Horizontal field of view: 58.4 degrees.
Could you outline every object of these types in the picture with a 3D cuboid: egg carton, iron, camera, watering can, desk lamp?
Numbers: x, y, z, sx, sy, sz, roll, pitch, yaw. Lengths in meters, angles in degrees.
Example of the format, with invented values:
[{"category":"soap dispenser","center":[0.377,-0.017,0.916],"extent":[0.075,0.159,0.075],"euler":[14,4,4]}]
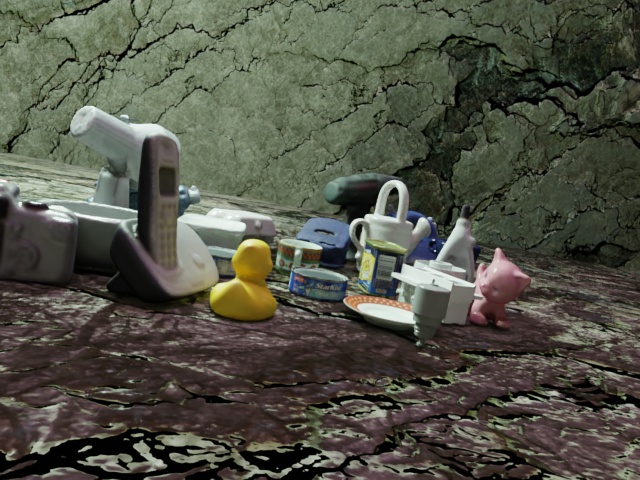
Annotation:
[{"category":"egg carton","center":[-0.168,-0.023,1.203],"extent":[0.107,0.069,0.151],"euler":[15,7,36]},{"category":"iron","center":[0.229,-0.007,1.411],"extent":[0.259,0.141,0.118],"euler":[5,8,-45]},{"category":"camera","center":[-0.353,-0.017,0.657],"extent":[0.143,0.101,0.136],"euler":[8,6,-21]},{"category":"watering can","center":[0.142,-0.023,1.159],"extent":[0.100,0.194,0.173],"euler":[16,8,42]},{"category":"desk lamp","center":[-0.348,-0.106,0.960],"extent":[0.117,0.213,0.204],"euler":[15,7,32]}]

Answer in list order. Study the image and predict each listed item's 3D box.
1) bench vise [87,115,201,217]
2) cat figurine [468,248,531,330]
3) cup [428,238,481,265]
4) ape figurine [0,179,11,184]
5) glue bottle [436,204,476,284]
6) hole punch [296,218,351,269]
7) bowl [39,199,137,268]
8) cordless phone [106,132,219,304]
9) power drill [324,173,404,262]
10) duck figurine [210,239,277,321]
[{"category":"bench vise","center":[-0.347,-0.129,1.149],"extent":[0.208,0.220,0.121],"euler":[7,7,-35]},{"category":"cat figurine","center":[0.264,0.070,0.870],"extent":[0.067,0.118,0.127],"euler":[10,6,-7]},{"category":"cup","center":[0.266,0.048,1.188],"extent":[0.117,0.095,0.092],"euler":[16,8,43]},{"category":"ape figurine","center":[-0.420,-0.034,0.739],"extent":[0.077,0.092,0.076],"euler":[11,6,5]},{"category":"glue bottle","center":[0.262,0.018,1.087],"extent":[0.078,0.173,0.037],"euler":[11,6,6]},{"category":"hole punch","center":[0.011,0.004,1.161],"extent":[0.108,0.091,0.101],"euler":[12,6,13]},{"category":"bowl","center":[-0.297,-0.004,0.766],"extent":[0.167,0.075,0.167],"euler":[11,6,-1]},{"category":"cordless phone","center":[-0.170,-0.026,0.669],"extent":[0.094,0.185,0.148],"euler":[12,6,12]},{"category":"power drill","center":[0.097,-0.057,1.330],"extent":[0.230,0.208,0.075],"euler":[5,8,-44]},{"category":"duck figurine","center":[-0.083,0.042,0.660],"extent":[0.077,0.086,0.105],"euler":[12,6,8]}]
